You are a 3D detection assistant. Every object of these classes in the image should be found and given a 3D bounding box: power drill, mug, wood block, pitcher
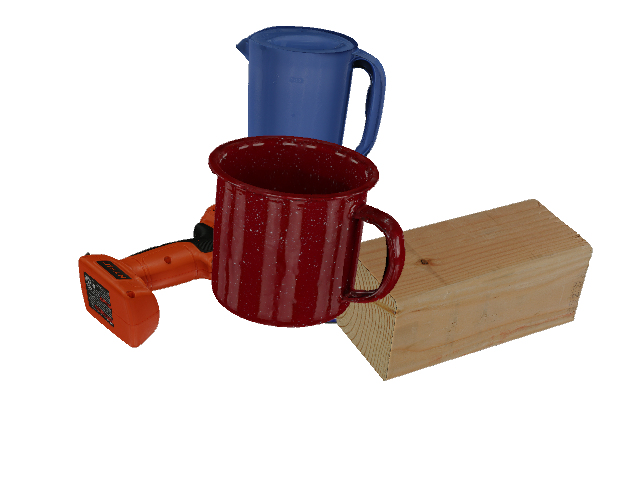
[{"bbox_3d":[-0.100,0.031,0.931,0.187,0.057,0.185,-19,28,-33],"label":"power drill"},{"bbox_3d":[-0.007,-0.002,0.587,0.117,0.081,0.093,17,26,22],"label":"mug"},{"bbox_3d":[0.128,0.040,0.958,0.205,0.090,0.091,-14,39,-25],"label":"wood block"},{"bbox_3d":[-0.020,-0.135,1.320,0.144,0.243,0.149,-10,28,-29],"label":"pitcher"}]

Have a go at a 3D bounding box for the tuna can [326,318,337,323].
[{"bbox_3d":[0.002,0.057,1.130,0.086,0.034,0.086,8,18,-3],"label":"tuna can"}]
